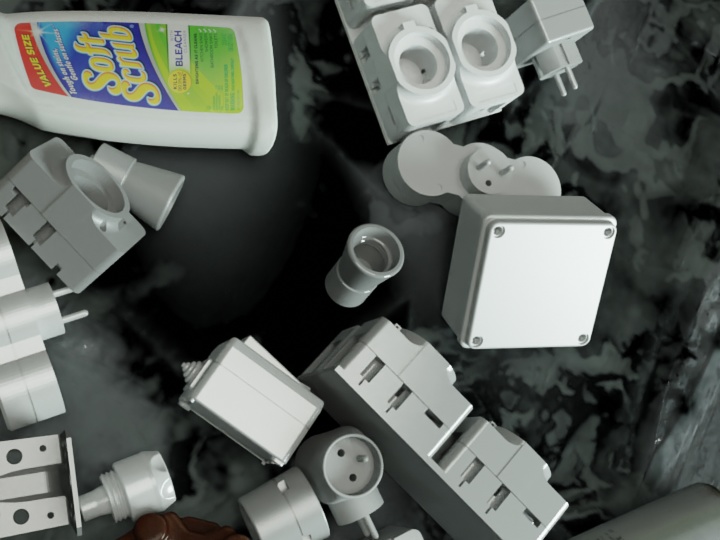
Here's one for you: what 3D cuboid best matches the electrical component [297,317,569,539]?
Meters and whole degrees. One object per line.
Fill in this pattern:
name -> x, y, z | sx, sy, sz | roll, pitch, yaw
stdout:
electrical component -> 0.051, 0.119, 0.772 | 0.186, 0.105, 0.060 | 46, 71, -6

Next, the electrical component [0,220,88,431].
electrical component -> -0.223, 0.031, 0.726 | 0.074, 0.052, 0.138 | -19, 86, -20

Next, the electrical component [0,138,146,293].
electrical component -> -0.196, -0.040, 0.730 | 0.056, 0.050, 0.089 | -38, 100, 20

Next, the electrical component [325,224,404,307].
electrical component -> 0.000, 0.000, 0.796 | 0.044, 0.065, 0.044 | 11, 59, -19

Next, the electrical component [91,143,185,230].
electrical component -> -0.164, -0.062, 0.767 | 0.065, 0.044, 0.044 | 27, 74, -7

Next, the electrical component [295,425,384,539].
electrical component -> -0.008, 0.154, 0.762 | 0.043, 0.077, 0.079 | -26, 90, -20

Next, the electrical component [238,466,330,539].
electrical component -> -0.055, 0.173, 0.757 | 0.047, 0.055, 0.055 | -24, 89, -16

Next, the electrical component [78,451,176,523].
electrical component -> -0.160, 0.151, 0.731 | 0.062, 0.043, 0.043 | -19, 87, -19

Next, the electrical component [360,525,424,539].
electrical component -> 0.003, 0.223, 0.765 | 0.089, 0.056, 0.050 | -23, 89, -20

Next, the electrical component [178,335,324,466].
electrical component -> -0.081, 0.087, 0.758 | 0.096, 0.062, 0.061 | 37, 72, -9

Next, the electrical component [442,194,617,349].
electrical component -> 0.127, 0.001, 0.818 | 0.109, 0.056, 0.108 | 0, 115, -18

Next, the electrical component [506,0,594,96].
electrical component -> 0.157, -0.180, 0.876 | 0.047, 0.066, 0.076 | -22, 88, -20

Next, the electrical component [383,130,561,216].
electrical component -> 0.094, -0.073, 0.833 | 0.138, 0.074, 0.052 | 12, 78, -16

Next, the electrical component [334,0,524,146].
electrical component -> 0.046, -0.206, 0.847 | 0.105, 0.060, 0.186 | -19, 87, -20
